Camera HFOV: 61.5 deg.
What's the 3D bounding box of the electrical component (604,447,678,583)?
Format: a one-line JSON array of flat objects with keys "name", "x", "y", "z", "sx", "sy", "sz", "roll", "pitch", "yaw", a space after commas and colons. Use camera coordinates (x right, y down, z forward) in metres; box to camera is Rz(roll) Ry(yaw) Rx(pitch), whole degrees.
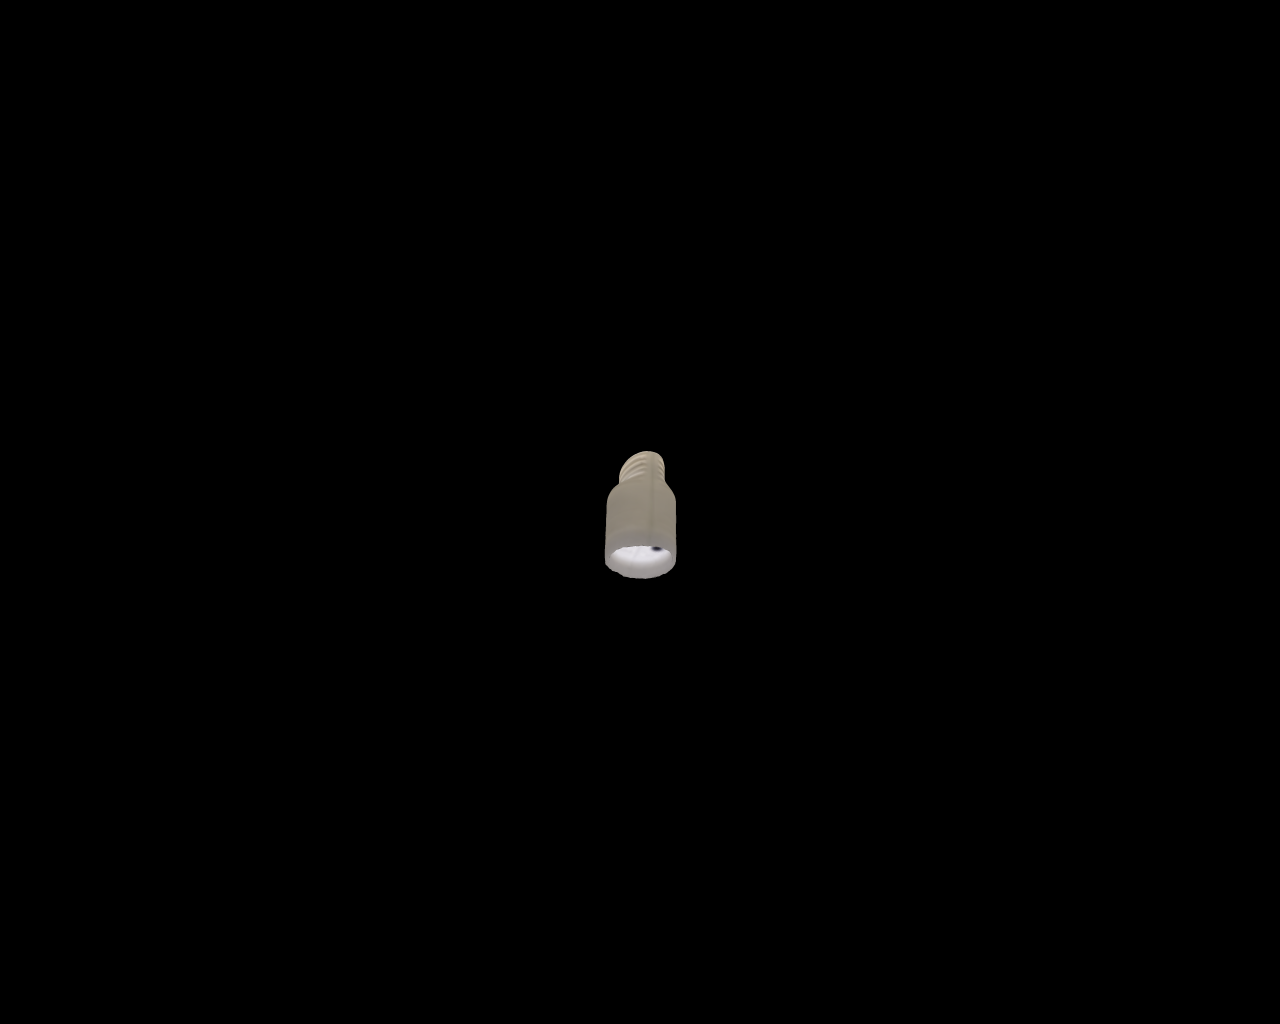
[{"name": "electrical component", "x": 0.001, "y": -0.003, "z": 0.650, "sx": 0.043, "sy": 0.081, "sz": 0.043, "roll": 0, "pitch": -34, "yaw": 0}]
